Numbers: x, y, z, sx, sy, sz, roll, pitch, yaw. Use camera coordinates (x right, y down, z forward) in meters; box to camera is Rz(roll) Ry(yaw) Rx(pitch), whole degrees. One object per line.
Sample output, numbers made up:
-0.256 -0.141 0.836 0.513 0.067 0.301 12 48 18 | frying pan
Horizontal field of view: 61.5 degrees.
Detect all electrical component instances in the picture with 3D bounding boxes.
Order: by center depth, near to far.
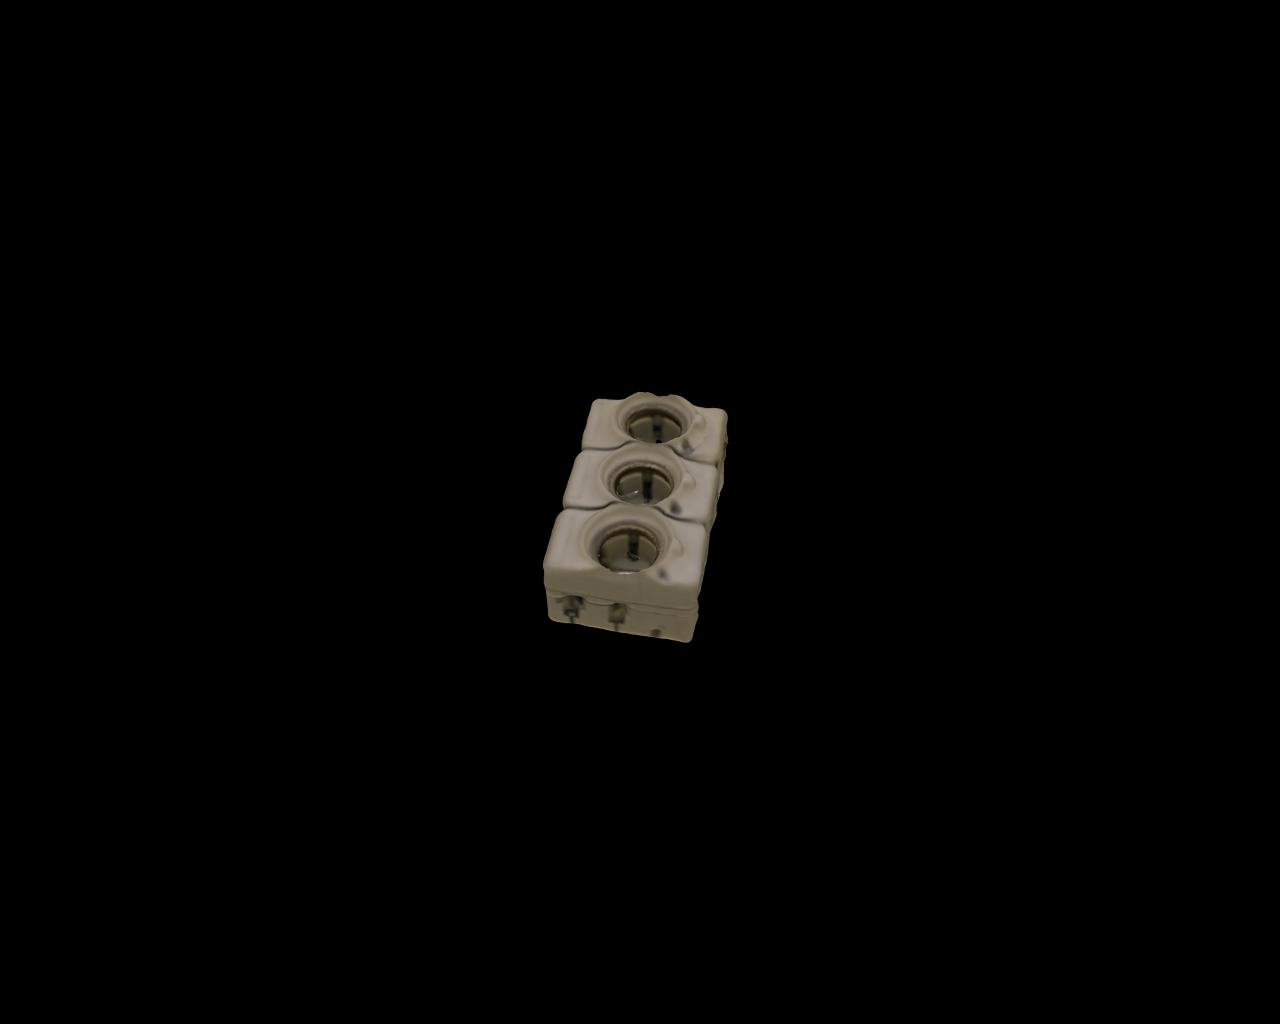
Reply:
0.001 -0.003 0.650 0.089 0.150 0.061 7 -43 7 | electrical component
